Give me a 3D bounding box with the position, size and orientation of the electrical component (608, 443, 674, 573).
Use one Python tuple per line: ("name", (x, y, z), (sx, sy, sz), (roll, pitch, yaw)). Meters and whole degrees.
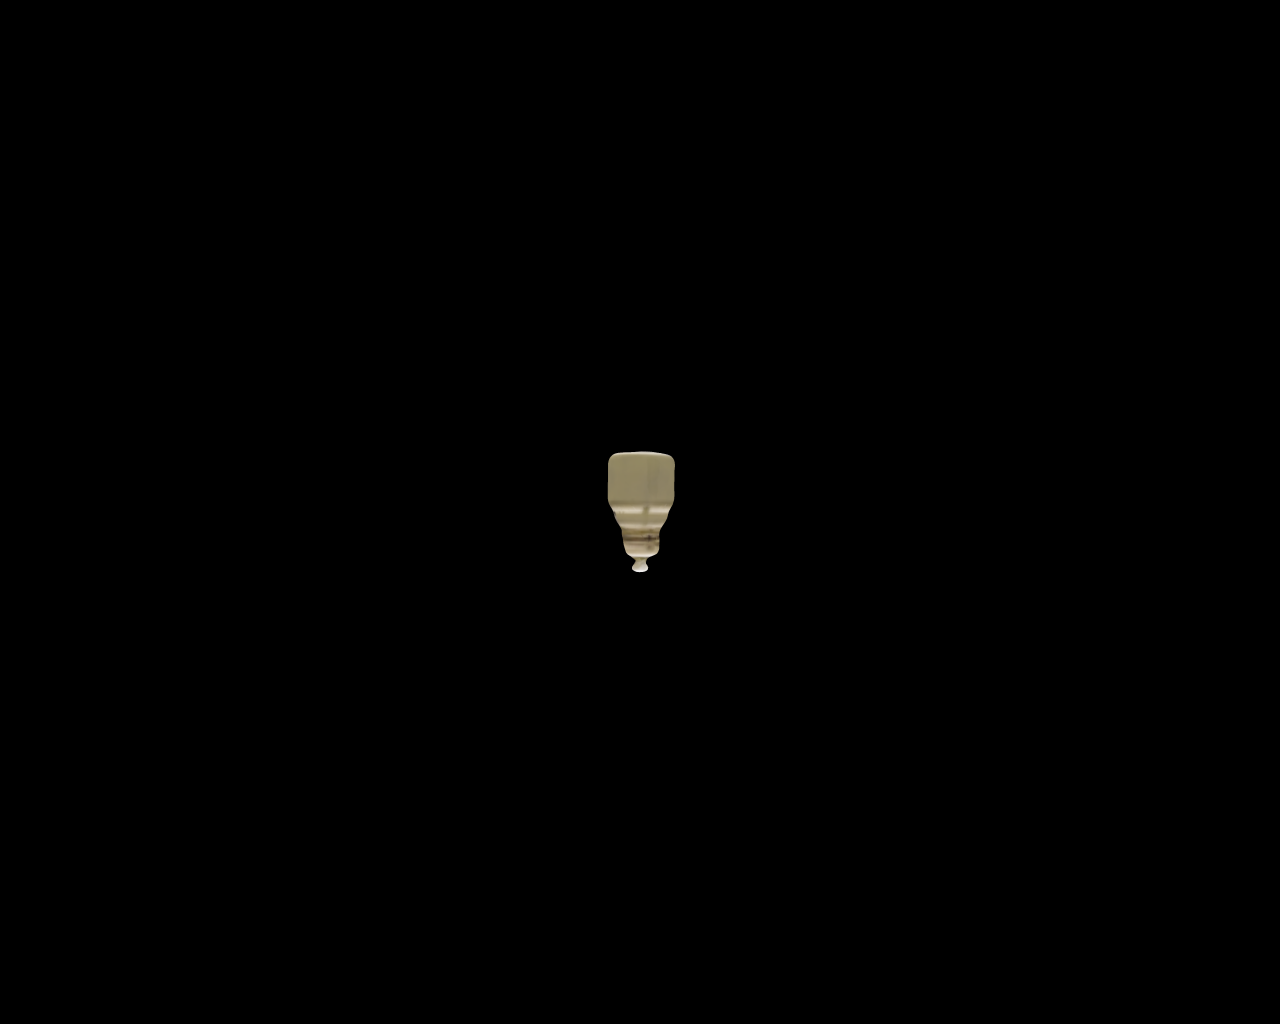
("electrical component", (0.001, -0.003, 0.650), (0.040, 0.078, 0.040), (0, 0, 0))
